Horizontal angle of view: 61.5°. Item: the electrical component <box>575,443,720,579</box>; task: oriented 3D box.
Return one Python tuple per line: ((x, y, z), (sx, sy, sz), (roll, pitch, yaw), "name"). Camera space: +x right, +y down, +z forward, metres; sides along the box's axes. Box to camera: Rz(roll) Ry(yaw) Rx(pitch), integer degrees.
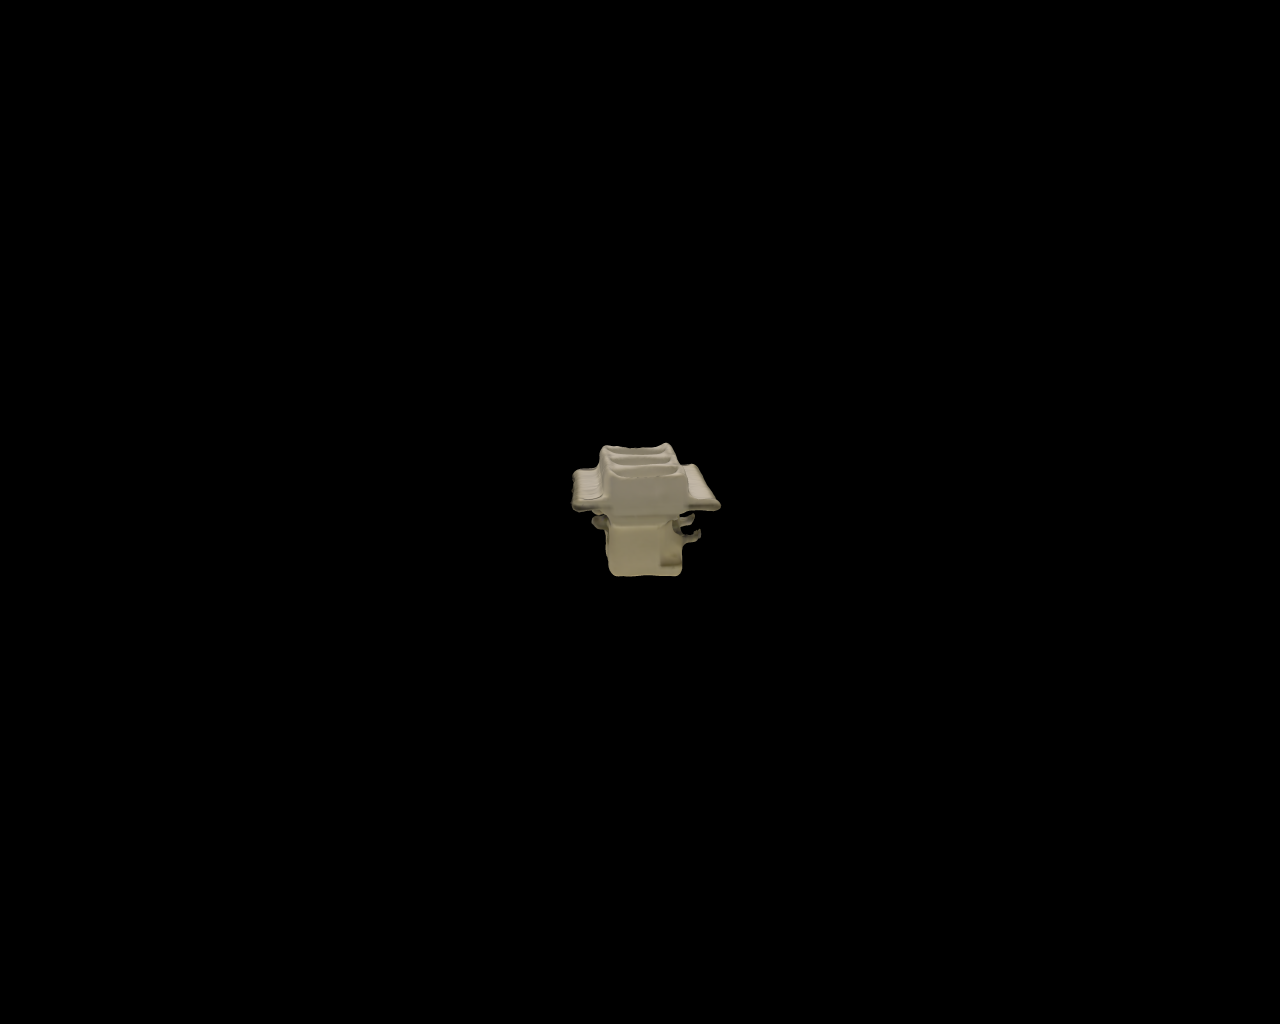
((0.001, -0.003, 0.650), (0.079, 0.063, 0.121), (-1, 11, -4), "electrical component")
